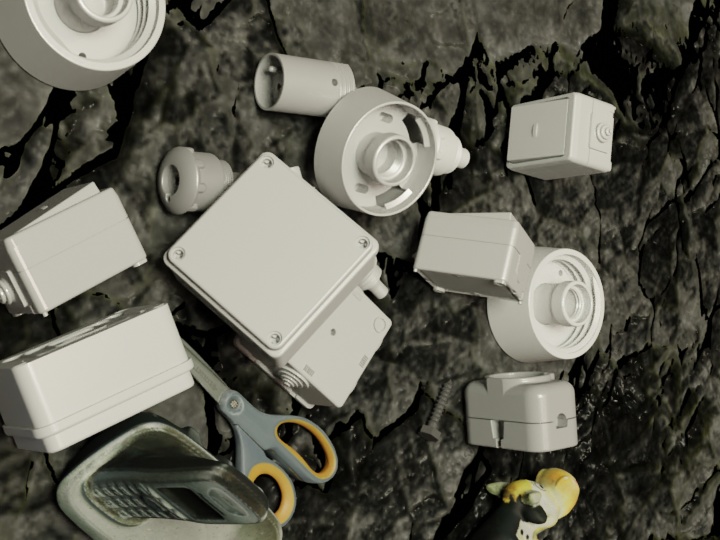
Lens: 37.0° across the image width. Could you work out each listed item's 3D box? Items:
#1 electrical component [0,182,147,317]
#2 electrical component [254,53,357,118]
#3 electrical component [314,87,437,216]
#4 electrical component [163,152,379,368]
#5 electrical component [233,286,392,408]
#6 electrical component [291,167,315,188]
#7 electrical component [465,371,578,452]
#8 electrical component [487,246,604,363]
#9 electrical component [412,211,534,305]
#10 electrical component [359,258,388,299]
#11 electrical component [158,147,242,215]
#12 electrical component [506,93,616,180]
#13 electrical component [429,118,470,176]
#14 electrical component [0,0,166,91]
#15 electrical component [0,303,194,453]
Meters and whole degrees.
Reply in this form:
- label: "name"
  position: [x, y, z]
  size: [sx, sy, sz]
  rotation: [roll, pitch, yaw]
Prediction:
- label: "electrical component"
  position: [-0.199, -0.012, 0.692]
  size: [0.096, 0.062, 0.061]
  rotation: [-32, 107, -33]
- label: "electrical component"
  position: [-0.036, -0.141, 0.831]
  size: [0.081, 0.043, 0.043]
  rotation: [1, 88, -37]
- label: "electrical component"
  position: [0.010, -0.091, 0.841]
  size: [0.099, 0.064, 0.099]
  rotation: [-13, 115, -31]
- label: "electrical component"
  position: [-0.061, -0.007, 0.757]
  size: [0.109, 0.056, 0.108]
  rotation: [40, 77, 10]
- label: "electrical component"
  position: [-0.033, 0.047, 0.822]
  size: [0.099, 0.048, 0.099]
  rotation: [45, 63, -26]
- label: "electrical component"
  position: [-0.047, -0.047, 0.820]
  size: [0.048, 0.048, 0.062]
  rotation: [-16, 91, -36]
- label: "electrical component"
  position: [0.136, 0.119, 0.915]
  size: [0.054, 0.095, 0.059]
  rotation: [-3, 90, -37]
- label: "electrical component"
  position: [0.174, 0.031, 0.969]
  size: [0.108, 0.060, 0.108]
  rotation: [2, 87, -37]
- label: "electrical component"
  position: [0.090, -0.015, 0.893]
  size: [0.062, 0.096, 0.061]
  rotation: [40, 61, -61]
- label: "electrical component"
  position: [0.000, 0.000, 0.858]
  size: [0.061, 0.035, 0.035]
  rotation: [46, 63, -29]
- label: "electrical component"
  position: [-0.111, -0.063, 0.773]
  size: [0.062, 0.048, 0.048]
  rotation: [0, 88, -44]
- label: "electrical component"
  position: [0.181, -0.119, 0.958]
  size: [0.061, 0.096, 0.061]
  rotation: [11, 82, -36]
- label: "electrical component"
  position: [0.066, -0.100, 0.906]
  size: [0.062, 0.048, 0.048]
  rotation: [10, 82, -43]
- label: "electrical component"
  position: [-0.181, -0.178, 0.713]
  size: [0.108, 0.060, 0.108]
  rotation: [2, 87, -37]
- label: "electrical component"
  position: [-0.174, 0.069, 0.698]
  size: [0.113, 0.078, 0.057]
  rotation: [-25, 100, -35]
